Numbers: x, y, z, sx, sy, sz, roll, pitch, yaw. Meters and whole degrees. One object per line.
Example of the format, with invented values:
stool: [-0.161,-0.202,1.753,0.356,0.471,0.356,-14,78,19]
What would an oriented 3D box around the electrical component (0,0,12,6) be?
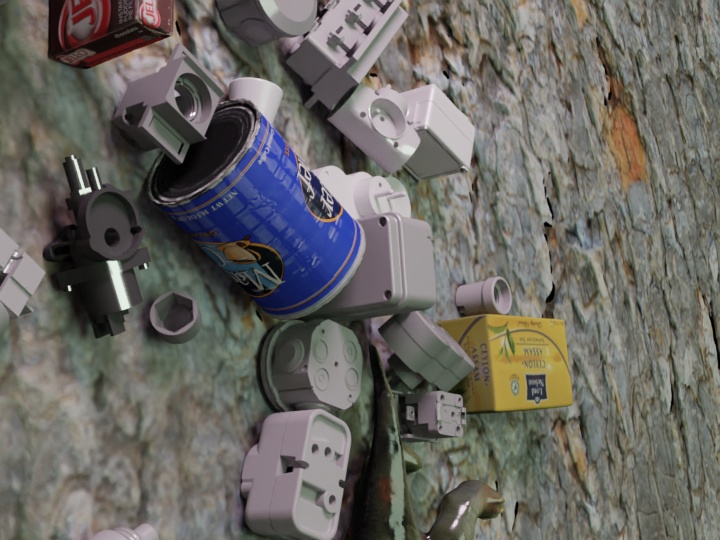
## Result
electrical component: [-0.249,-0.245,0.623,0.186,0.105,0.060,47,47,-36]

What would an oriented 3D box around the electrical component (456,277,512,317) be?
electrical component: [0.127,0.030,1.112,0.040,0.046,0.040,17,68,-50]

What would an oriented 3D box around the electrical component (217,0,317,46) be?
electrical component: [-0.077,-0.229,0.897,0.080,0.051,0.080,17,68,-50]

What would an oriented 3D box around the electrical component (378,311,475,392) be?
electrical component: [0.049,0.083,0.982,0.052,0.074,0.138,50,5,28]

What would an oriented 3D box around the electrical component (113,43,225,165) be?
electrical component: [-0.139,-0.117,0.774,0.042,0.064,0.081,45,48,-37]

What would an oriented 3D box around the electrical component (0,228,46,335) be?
electrical component: [-0.226,0.011,0.642,0.066,0.048,0.055,52,37,-33]

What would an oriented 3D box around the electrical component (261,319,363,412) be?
electrical component: [-0.038,0.079,0.872,0.080,0.051,0.080,17,68,-50]

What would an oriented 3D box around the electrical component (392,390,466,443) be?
electrical component: [0.058,0.133,0.979,0.081,0.064,0.042,17,67,-50]

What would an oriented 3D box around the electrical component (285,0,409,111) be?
electrical component: [-0.013,-0.208,0.966,0.063,0.079,0.121,41,47,-12]

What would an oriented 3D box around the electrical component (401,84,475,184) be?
electrical component: [0.062,-0.139,1.053,0.096,0.062,0.061,39,52,-42]

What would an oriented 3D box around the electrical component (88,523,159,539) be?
electrical component: [-0.156,0.186,0.693,0.062,0.043,0.043,-32,107,-53]

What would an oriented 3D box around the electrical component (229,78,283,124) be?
electrical component: [-0.088,-0.116,0.863,0.044,0.044,0.065,24,68,-49]

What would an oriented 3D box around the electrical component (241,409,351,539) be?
electrical component: [-0.051,0.159,0.829,0.054,0.059,0.095,36,54,-43]

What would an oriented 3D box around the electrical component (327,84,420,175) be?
electrical component: [0.020,-0.140,0.984,0.077,0.044,0.079,41,50,-14]

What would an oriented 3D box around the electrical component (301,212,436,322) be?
electrical component: [0.000,0.000,0.890,0.057,0.113,0.078,8,75,-52]

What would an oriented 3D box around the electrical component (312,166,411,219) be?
electrical component: [0.005,-0.061,0.945,0.138,0.074,0.052,3,79,-53]
